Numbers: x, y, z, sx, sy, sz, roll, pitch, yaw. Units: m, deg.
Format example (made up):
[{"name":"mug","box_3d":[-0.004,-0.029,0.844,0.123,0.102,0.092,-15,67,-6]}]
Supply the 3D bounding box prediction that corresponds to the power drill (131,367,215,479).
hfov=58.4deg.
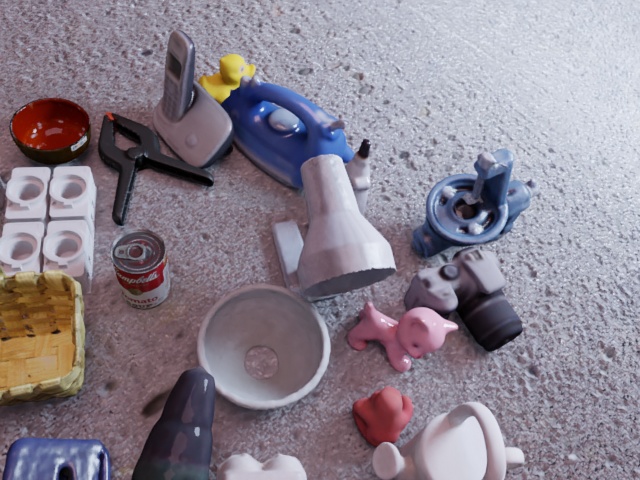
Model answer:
[{"name":"power drill","box_3d":[-0.148,0.264,0.562,0.075,0.208,0.229,12,55,-3]}]

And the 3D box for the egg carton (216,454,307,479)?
[{"name":"egg carton","box_3d":[-0.065,0.314,0.630,0.107,0.069,0.150,3,56,-9]}]

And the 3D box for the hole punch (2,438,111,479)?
[{"name":"hole punch","box_3d":[-0.277,0.265,0.608,0.101,0.091,0.108,-3,57,-13]}]

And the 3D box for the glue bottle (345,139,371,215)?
[{"name":"glue bottle","box_3d":[0.052,-0.088,0.860,0.037,0.173,0.078,-8,58,-16]}]

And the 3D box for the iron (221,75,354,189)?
[{"name":"iron","box_3d":[-0.065,-0.195,0.928,0.258,0.141,0.119,32,57,11]}]

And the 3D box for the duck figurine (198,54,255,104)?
[{"name":"duck figurine","box_3d":[-0.160,-0.286,1.004,0.105,0.086,0.077,-4,57,-14]}]

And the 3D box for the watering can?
[{"name":"watering can","box_3d":[0.147,0.249,0.640,0.173,0.194,0.100,-19,62,-22]}]

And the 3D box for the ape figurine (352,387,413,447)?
[{"name":"ape figurine","box_3d":[0.081,0.213,0.714,0.078,0.092,0.076,16,55,0]}]

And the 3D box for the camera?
[{"name":"camera","box_3d":[0.217,0.090,0.818,0.143,0.101,0.136,-19,62,-22]}]

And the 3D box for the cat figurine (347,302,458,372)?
[{"name":"cat figurine","box_3d":[0.111,0.119,0.767,0.127,0.118,0.067,24,55,5]}]

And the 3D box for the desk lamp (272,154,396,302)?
[{"name":"desk lamp","box_3d":[0.007,0.003,0.765,0.118,0.213,0.203,-9,59,-17]}]

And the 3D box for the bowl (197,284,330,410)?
[{"name":"bowl","box_3d":[-0.074,0.146,0.738,0.167,0.075,0.167,5,56,-8]}]

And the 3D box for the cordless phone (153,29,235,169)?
[{"name":"cordless phone","box_3d":[-0.196,-0.216,0.889,0.094,0.185,0.147,-36,69,-29]}]

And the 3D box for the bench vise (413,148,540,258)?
[{"name":"bench vise","box_3d":[0.248,-0.076,0.863,0.208,0.220,0.121,-36,69,-29]}]
